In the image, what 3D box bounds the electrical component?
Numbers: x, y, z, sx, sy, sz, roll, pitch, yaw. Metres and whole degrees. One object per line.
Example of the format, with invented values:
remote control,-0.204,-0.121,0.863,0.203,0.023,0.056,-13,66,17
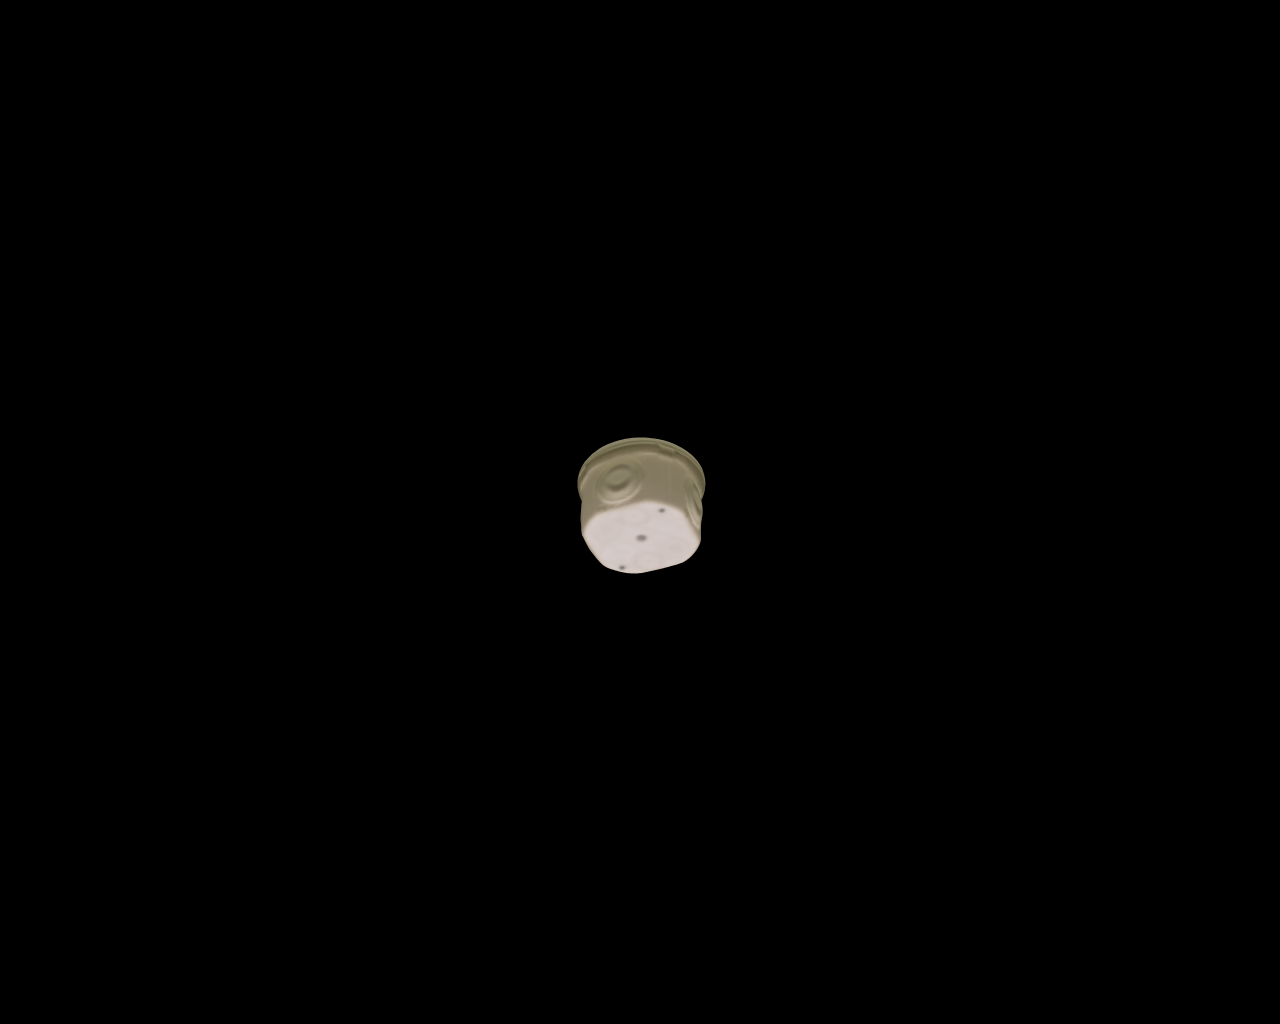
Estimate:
electrical component,0.001,-0.003,0.650,0.080,0.051,0.080,0,-40,0
